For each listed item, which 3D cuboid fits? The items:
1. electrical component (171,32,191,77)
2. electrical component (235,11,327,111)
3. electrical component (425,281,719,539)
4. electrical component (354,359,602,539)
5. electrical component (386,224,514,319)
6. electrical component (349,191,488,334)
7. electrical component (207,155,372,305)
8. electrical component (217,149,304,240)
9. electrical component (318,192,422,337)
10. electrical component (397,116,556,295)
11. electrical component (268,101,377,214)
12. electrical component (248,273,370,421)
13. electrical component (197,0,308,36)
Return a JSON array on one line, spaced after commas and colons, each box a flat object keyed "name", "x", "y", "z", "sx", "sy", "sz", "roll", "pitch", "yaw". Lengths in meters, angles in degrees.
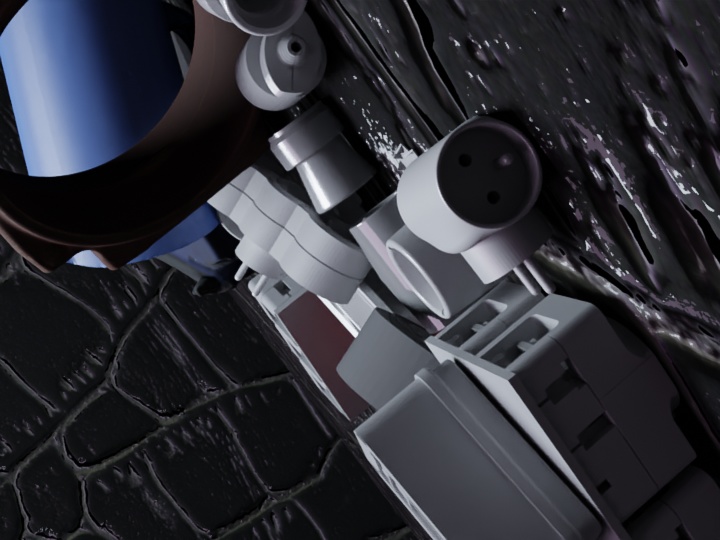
[{"name": "electrical component", "x": -0.174, "y": -0.181, "z": 0.918, "sx": 0.062, "sy": 0.061, "sz": 0.096, "roll": 41, "pitch": 158, "yaw": 47}, {"name": "electrical component", "x": -0.041, "y": -0.112, "z": 0.575, "sx": 0.043, "sy": 0.043, "sz": 0.081, "roll": 53, "pitch": 170, "yaw": -9}, {"name": "electrical component", "x": 0.123, "y": 0.096, "z": 0.527, "sx": 0.186, "sy": 0.060, "sz": 0.105, "roll": 54, "pitch": 170, "yaw": -14}, {"name": "electrical component", "x": 0.056, "y": 0.107, "z": 0.517, "sx": 0.113, "sy": 0.057, "sz": 0.078, "roll": 48, "pitch": 170, "yaw": 22}, {"name": "electrical component", "x": 0.046, "y": -0.009, "z": 0.539, "sx": 0.055, "sy": 0.047, "sz": 0.055, "roll": 50, "pitch": 170, "yaw": 11}, {"name": "electrical component", "x": 0.031, "y": -0.006, "z": 0.637, "sx": 0.077, "sy": 0.043, "sz": 0.079, "roll": 52, "pitch": 171, "yaw": -5}, {"name": "electrical component", "x": -0.056, "y": -0.018, "z": 0.700, "sx": 0.138, "sy": 0.073, "sz": 0.052, "roll": 41, "pitch": -164, "yaw": 31}, {"name": "electrical component", "x": -0.065, "y": -0.061, "z": 0.787, "sx": 0.043, "sy": 0.081, "sz": 0.043, "roll": 22, "pitch": 146, "yaw": 16}, {"name": "electrical component", "x": 0.000, "y": 0.000, "z": 0.744, "sx": 0.121, "sy": 0.063, "sz": 0.078, "roll": 46, "pitch": 170, "yaw": 29}, {"name": "electrical component", "x": 0.056, "y": -0.021, "z": 0.456, "sx": 0.079, "sy": 0.044, "sz": 0.077, "roll": 52, "pitch": 171, "yaw": -3}, {"name": "electrical component", "x": -0.023, "y": -0.069, "z": 0.653, "sx": 0.055, "sy": 0.045, "sz": 0.045, "roll": 53, "pitch": 171, "yaw": -8}, {"name": "electrical component", "x": -0.018, "y": 0.042, "z": 0.907, "sx": 0.062, "sy": 0.089, "sz": 0.150, "roll": 41, "pitch": 166, "yaw": 47}, {"name": "electrical component", "x": -0.056, "y": -0.142, "z": 0.529, "sx": 0.055, "sy": 0.045, "sz": 0.045, "roll": 39, "pitch": 164, "yaw": 54}]
